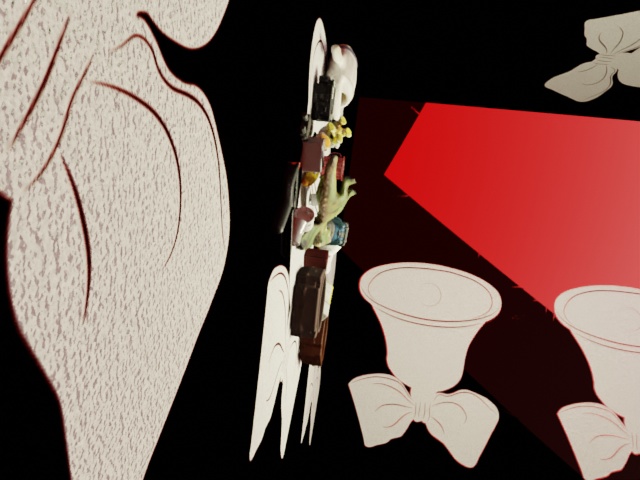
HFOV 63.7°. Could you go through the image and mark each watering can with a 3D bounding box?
[{"bbox_3d":[0.067,-0.551,1.681,0.340,0.104,0.229,87,9,-60],"label":"watering can"}]

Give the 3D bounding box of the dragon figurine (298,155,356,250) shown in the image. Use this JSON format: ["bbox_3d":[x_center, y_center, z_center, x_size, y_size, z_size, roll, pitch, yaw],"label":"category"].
[{"bbox_3d":[0.005,-0.076,1.505,0.405,0.122,0.245,66,47,-73],"label":"dragon figurine"}]

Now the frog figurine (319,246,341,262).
[{"bbox_3d":[0.034,0.035,1.978,0.135,0.123,0.162,127,-37,-62],"label":"frog figurine"}]
